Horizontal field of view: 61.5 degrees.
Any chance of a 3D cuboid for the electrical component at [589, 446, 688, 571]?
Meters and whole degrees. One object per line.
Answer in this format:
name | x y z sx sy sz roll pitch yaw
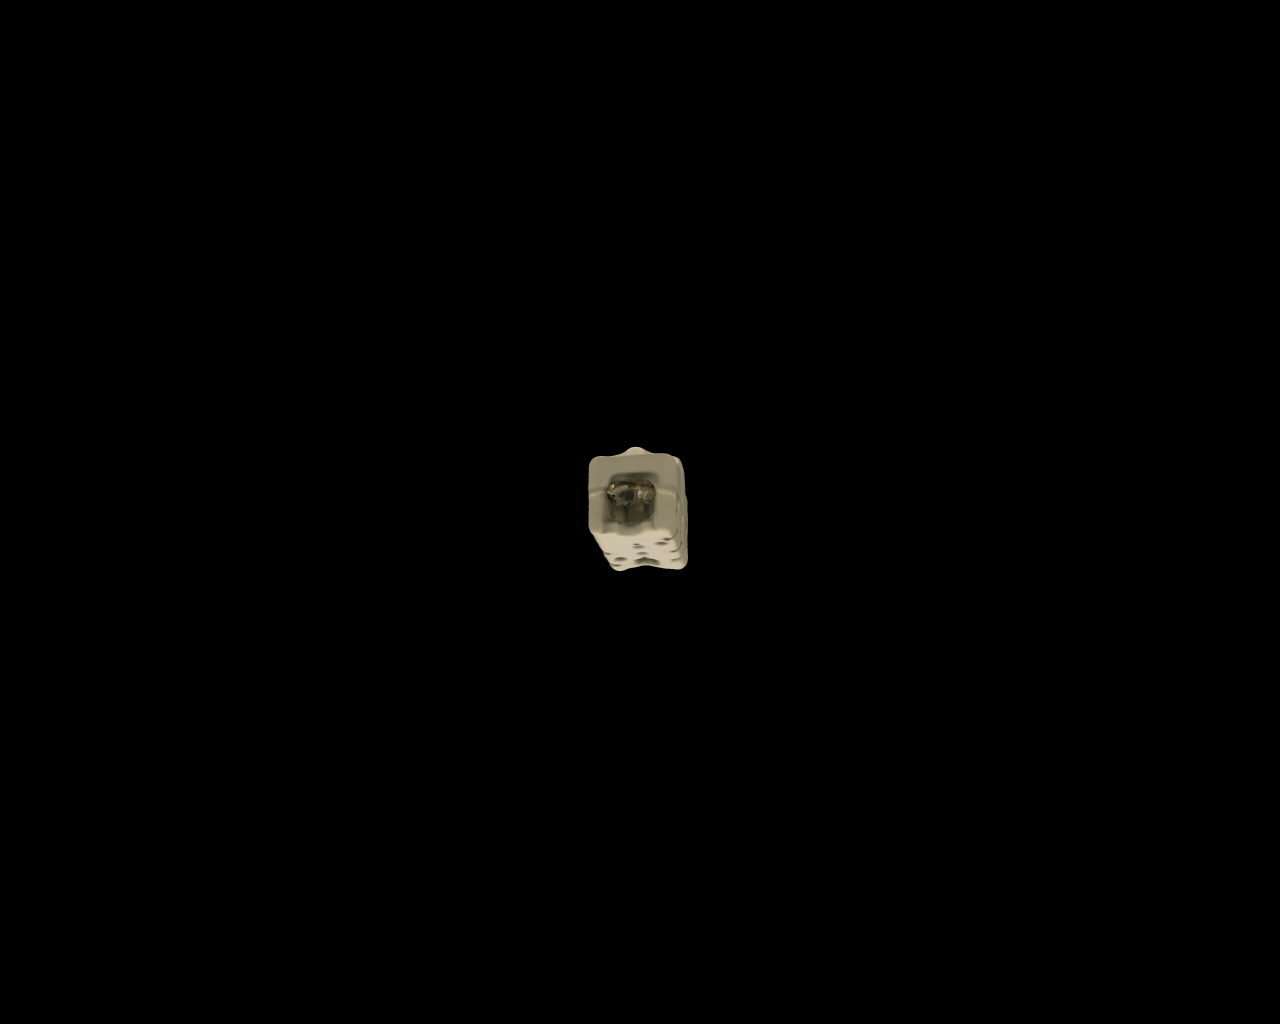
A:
electrical component | 0.001 -0.003 0.650 0.050 0.056 0.089 -2 -18 7
